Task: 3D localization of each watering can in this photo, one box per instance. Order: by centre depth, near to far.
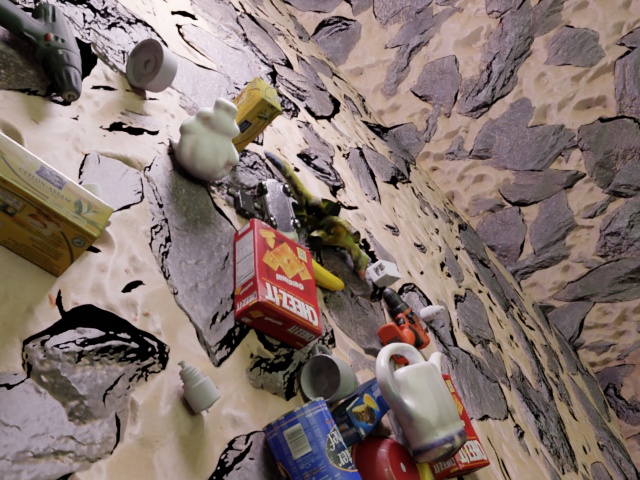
[{"bbox_3d":[0.214,0.308,1.010,0.345,0.103,0.228,18,44,-55],"label":"watering can"}]

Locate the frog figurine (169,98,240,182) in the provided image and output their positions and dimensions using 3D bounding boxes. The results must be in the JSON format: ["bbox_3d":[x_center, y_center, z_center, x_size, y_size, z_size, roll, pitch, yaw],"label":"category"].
[{"bbox_3d":[-0.216,-0.200,1.041,0.136,0.157,0.125,42,26,-21],"label":"frog figurine"}]

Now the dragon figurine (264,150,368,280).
[{"bbox_3d":[0.004,-0.068,1.357,0.411,0.122,0.243,55,7,3],"label":"dragon figurine"}]
